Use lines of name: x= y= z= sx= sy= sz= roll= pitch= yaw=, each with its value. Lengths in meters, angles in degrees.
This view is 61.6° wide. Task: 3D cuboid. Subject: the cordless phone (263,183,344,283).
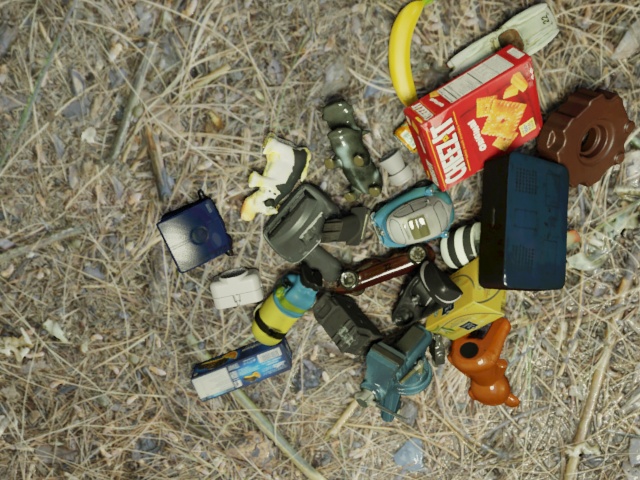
cordless phone: x=-0.002 y=-0.004 z=1.028 sx=0.184 sy=0.089 sz=0.146 roll=38 pitch=100 yaw=-23

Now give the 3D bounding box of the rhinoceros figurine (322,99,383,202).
rhinoceros figurine: x=0.061 y=-0.159 z=0.961 sx=0.073 sy=0.112 sz=0.190 roll=-9 pitch=124 yaw=32

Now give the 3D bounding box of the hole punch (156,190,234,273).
hole punch: x=-0.234 y=-0.010 z=1.003 sx=0.116 sy=0.092 sz=0.142 roll=-23 pitch=102 yaw=0

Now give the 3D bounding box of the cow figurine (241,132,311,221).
cow figurine: x=-0.084 y=-0.104 z=0.994 sx=0.098 sy=0.068 sz=0.167 roll=20 pitch=105 yaw=-14

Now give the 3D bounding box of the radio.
radio: x=0.351 y=-0.026 z=0.923 sx=0.131 sy=0.073 sz=0.229 roll=7 pitch=83 yaw=-18

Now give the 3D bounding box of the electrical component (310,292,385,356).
electrical component: x=0.058 y=0.163 z=1.038 sx=0.058 sy=0.134 sz=0.115 roll=-47 pitch=60 yaw=13

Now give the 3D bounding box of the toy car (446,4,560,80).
toy car: x=0.319 y=-0.335 z=0.945 sx=0.202 sy=0.056 sz=0.073 roll=-32 pitch=105 yaw=6

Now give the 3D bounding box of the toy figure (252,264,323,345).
toy figure: x=-0.068 y=0.127 z=1.033 sx=0.082 sy=0.089 sz=0.180 roll=41 pitch=118 yaw=-6

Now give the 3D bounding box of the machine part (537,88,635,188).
machine part: x=0.478 y=-0.180 z=0.965 sx=0.179 sy=0.056 sz=0.179 roll=-10 pitch=118 yaw=-19

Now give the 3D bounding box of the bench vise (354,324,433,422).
bench vise: x=0.145 y=0.285 z=1.059 sx=0.129 sy=0.224 sz=0.240 roll=18 pitch=131 yaw=21

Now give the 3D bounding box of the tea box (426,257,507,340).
tea box: x=0.272 y=0.113 z=1.005 sx=0.068 sy=0.098 sz=0.169 roll=23 pitch=148 yaw=-10

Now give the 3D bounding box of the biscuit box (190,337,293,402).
biscuit box: x=-0.157 y=0.257 z=1.093 sx=0.203 sy=0.063 sz=0.059 roll=-21 pitch=105 yaw=3

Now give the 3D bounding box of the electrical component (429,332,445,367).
electrical component: x=0.239 y=0.224 z=1.098 sx=0.021 sy=0.063 sz=0.093 roll=-5 pitch=107 yaw=-1

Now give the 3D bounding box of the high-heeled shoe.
high-heeled shoe: x=0.177 y=0.114 z=0.976 sx=0.086 sy=0.248 sz=0.145 roll=44 pitch=97 yaw=10

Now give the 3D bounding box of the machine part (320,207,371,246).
machine part: x=0.052 y=-0.022 z=0.993 sx=0.039 sy=0.139 sz=0.084 roll=24 pitch=110 yaw=27

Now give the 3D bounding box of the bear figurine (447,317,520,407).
bear figurine: x=0.342 y=0.252 z=1.096 sx=0.195 sy=0.120 sz=0.132 roll=48 pitch=55 yaw=-38

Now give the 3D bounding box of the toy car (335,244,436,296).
toy car: x=0.123 y=0.056 z=1.030 sx=0.202 sy=0.089 sz=0.053 roll=-20 pitch=74 yaw=10

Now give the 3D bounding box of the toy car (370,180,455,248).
toy car: x=0.179 y=-0.040 z=1.001 sx=0.162 sy=0.103 sz=0.109 roll=-21 pitch=105 yaw=2

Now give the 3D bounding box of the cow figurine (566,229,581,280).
cow figurine: x=0.424 y=0.007 z=1.033 sx=0.127 sy=0.085 sz=0.194 roll=-30 pitch=107 yaw=0
